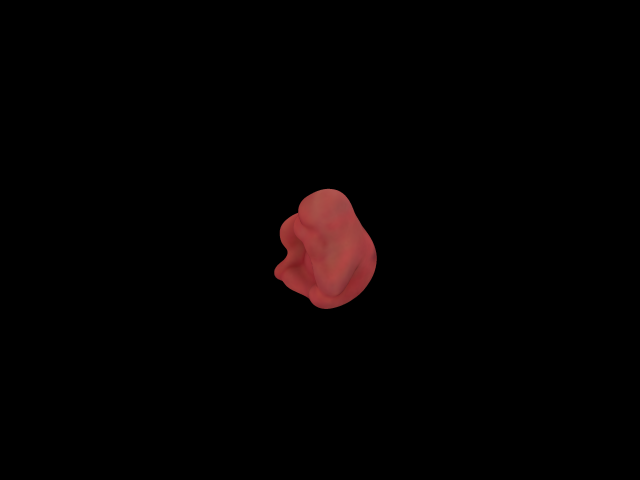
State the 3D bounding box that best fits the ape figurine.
[{"bbox_3d":[0.004,0.001,0.400,0.076,0.092,0.077,-4,46,-4],"label":"ape figurine"}]
